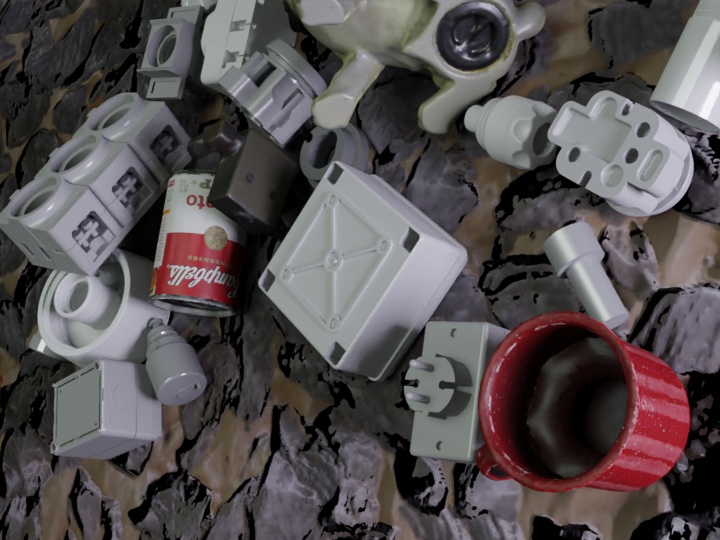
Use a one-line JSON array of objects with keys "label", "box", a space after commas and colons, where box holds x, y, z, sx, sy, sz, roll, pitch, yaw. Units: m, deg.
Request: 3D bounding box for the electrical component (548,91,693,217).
[{"label": "electrical component", "box": [0.153, -0.063, 0.611, 0.078, 0.057, 0.058, 37, 102, 42]}]

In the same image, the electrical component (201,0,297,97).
[{"label": "electrical component", "box": [-0.090, -0.186, 0.868, 0.056, 0.050, 0.089, 4, 80, 42]}]

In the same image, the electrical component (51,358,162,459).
[{"label": "electrical component", "box": [-0.208, 0.116, 0.874, 0.096, 0.061, 0.061, -26, 60, 42]}]

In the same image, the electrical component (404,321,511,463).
[{"label": "electrical component", "box": [0.052, 0.071, 0.645, 0.047, 0.076, 0.083, -1, 76, 41]}]

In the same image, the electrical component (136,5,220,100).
[{"label": "electrical component", "box": [-0.146, -0.178, 0.906, 0.042, 0.064, 0.081, 8, 81, 43]}]

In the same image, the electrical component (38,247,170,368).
[{"label": "electrical component", "box": [-0.218, 0.029, 0.892, 0.108, 0.060, 0.108, -12, 64, 26]}]

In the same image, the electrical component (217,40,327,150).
[{"label": "electrical component", "box": [-0.063, -0.136, 0.815, 0.057, 0.078, 0.058, -46, 49, -2]}]

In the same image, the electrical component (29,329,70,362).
[{"label": "electrical component", "box": [-0.267, 0.054, 0.957, 0.040, 0.040, 0.046, 16, 82, 43]}]

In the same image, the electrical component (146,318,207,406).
[{"label": "electrical component", "box": [-0.149, 0.070, 0.847, 0.040, 0.040, 0.078, -46, 51, 21]}]

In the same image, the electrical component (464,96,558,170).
[{"label": "electrical component", "box": [0.094, -0.089, 0.681, 0.062, 0.043, 0.043, 27, 95, 44]}]

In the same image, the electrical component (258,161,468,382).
[{"label": "electrical component", "box": [0.000, 0.000, 0.727, 0.109, 0.056, 0.108, 44, 106, 40]}]

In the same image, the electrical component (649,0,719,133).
[{"label": "electrical component", "box": [0.199, -0.122, 0.599, 0.043, 0.043, 0.081, 30, 97, 43]}]

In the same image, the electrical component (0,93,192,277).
[{"label": "electrical component", "box": [-0.221, -0.074, 0.896, 0.089, 0.061, 0.150, 9, 54, 43]}]

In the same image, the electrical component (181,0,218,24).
[{"label": "electrical component", "box": [-0.128, -0.246, 0.926, 0.043, 0.043, 0.062, 6, 79, 42]}]
